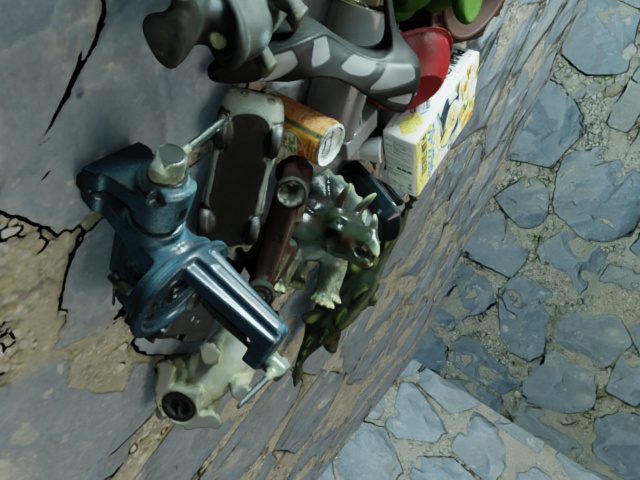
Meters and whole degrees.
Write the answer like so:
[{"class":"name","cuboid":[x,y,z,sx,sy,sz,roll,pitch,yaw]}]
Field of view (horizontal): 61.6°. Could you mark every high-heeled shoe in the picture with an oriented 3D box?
[{"class":"high-heeled shoe","cuboid":[0.004,-0.173,0.593,0.249,0.086,0.145,-24,134,-15]}]

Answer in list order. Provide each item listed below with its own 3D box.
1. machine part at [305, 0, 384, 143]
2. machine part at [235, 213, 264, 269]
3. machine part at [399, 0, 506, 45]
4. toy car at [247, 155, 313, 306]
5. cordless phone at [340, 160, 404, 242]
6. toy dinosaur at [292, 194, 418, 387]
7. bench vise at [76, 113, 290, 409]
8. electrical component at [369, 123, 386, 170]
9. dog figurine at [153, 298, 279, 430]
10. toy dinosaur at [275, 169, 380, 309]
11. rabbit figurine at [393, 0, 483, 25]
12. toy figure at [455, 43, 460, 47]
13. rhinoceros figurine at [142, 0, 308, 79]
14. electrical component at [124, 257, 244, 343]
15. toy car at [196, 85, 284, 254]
[{"class":"machine part","cuboid":[0.029,-0.215,0.685,0.079,0.079,0.243,-31,147,-51]},{"class":"machine part","cuboid":[-0.093,-0.002,0.749,0.084,0.039,0.138,-47,159,-10]},{"class":"machine part","cuboid":[0.210,-0.397,0.789,0.201,0.087,0.201,-26,143,-38]},{"class":"toy car","cuboid":[-0.051,-0.006,0.659,0.089,0.053,0.202,-107,-147,-66]},{"class":"cordless phone","cuboid":[0.114,-0.060,0.962,0.088,0.147,0.184,-49,150,22]},{"class":"toy dinosaur","cuboid":[0.066,0.106,1.113,0.471,0.105,0.198,-58,170,1]},{"class":"bench vise","cuboid":[-0.112,0.029,0.490,0.129,0.241,0.223,-37,166,-53]},{"class":"electrical component","cuboid":[0.109,-0.169,0.973,0.102,0.045,0.078,-11,129,-64]},{"class":"dog figurine","cuboid":[-0.150,0.173,0.797,0.172,0.121,0.190,-23,-166,15]},{"class":"toy dinosaur","cuboid":[0.003,-0.001,0.847,0.405,0.131,0.192,-166,-84,-89]},{"class":"rabbit figurine","cuboid":[0.159,-0.340,0.643,0.170,0.121,0.158,-28,135,-11]},{"class":"toy figure","cuboid":[0.209,-0.330,0.972,0.064,0.058,0.154,-6,129,-38]},{"class":"rhinoceros figurine","cuboid":[-0.067,-0.199,0.445,0.073,0.112,0.190,-41,-166,50]},{"class":"electrical component","cuboid":[-0.157,0.065,0.663,0.115,0.058,0.134,-60,159,7]},{"class":"toy car","cuboid":[-0.091,-0.070,0.602,0.056,0.073,0.201,-99,-157,-56]}]
